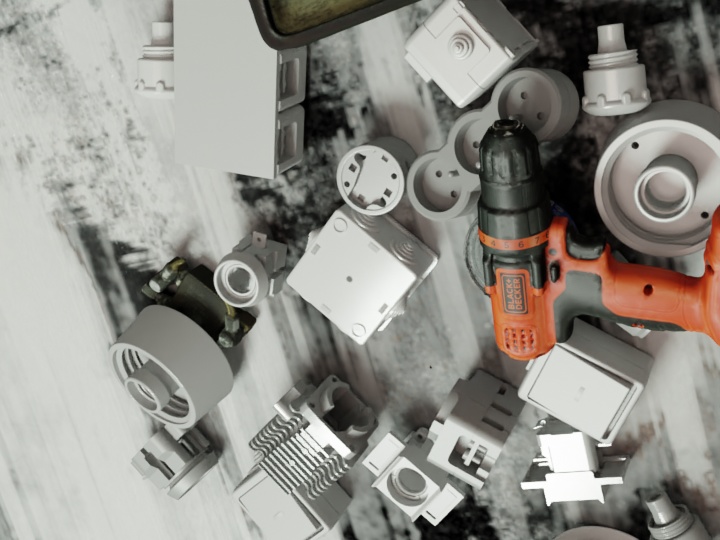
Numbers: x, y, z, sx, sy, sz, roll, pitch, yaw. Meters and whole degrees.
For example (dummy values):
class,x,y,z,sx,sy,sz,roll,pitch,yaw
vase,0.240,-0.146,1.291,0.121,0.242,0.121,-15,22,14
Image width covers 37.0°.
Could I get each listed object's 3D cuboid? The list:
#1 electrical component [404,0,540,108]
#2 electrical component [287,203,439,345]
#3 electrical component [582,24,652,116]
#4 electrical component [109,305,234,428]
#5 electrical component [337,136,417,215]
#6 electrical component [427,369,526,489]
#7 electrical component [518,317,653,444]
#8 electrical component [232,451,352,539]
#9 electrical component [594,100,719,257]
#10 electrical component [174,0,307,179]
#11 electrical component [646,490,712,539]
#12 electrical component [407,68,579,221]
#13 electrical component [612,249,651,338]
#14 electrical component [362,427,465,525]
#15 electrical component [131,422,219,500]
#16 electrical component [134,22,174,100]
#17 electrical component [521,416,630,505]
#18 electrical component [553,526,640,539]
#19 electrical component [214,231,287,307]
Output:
class,x,y,z,sx,sy,sz,roll,pitch,yaw
electrical component,0.075,-0.156,0.757,0.061,0.096,0.061,48,119,1
electrical component,0.000,0.000,0.872,0.100,0.048,0.099,40,119,5
electrical component,0.177,-0.140,0.751,0.048,0.048,0.062,-3,101,23
electrical component,-0.172,0.091,0.947,0.108,0.060,0.108,25,141,23
electrical component,0.016,-0.075,0.839,0.055,0.047,0.055,8,111,20
electrical component,0.091,0.123,0.856,0.056,0.089,0.050,28,117,11
electrical component,0.167,0.080,0.826,0.096,0.061,0.061,28,117,11
electrical component,-0.067,0.201,0.966,0.096,0.061,0.062,49,119,0
electrical component,0.216,-0.061,0.754,0.108,0.060,0.108,8,111,20
electrical component,-0.092,-0.157,0.845,0.089,0.062,0.150,11,112,19
electrical component,0.248,0.204,0.848,0.043,0.043,0.062,-29,94,28
electrical component,0.102,-0.091,0.783,0.138,0.074,0.052,-42,77,29
electrical component,0.198,0.018,0.799,0.055,0.045,0.045,37,118,6
electrical component,0.049,0.169,0.905,0.081,0.064,0.042,41,118,4
electrical component,-0.170,0.176,1.002,0.057,0.058,0.078,47,119,4
electrical component,-0.161,-0.171,0.879,0.048,0.048,0.062,7,104,20
electrical component,0.170,0.149,0.861,0.081,0.042,0.063,-9,101,24
electrical component,0.190,0.255,0.861,0.099,0.099,0.064,29,123,10
electrical component,-0.092,0.002,0.907,0.048,0.055,0.066,16,114,16
